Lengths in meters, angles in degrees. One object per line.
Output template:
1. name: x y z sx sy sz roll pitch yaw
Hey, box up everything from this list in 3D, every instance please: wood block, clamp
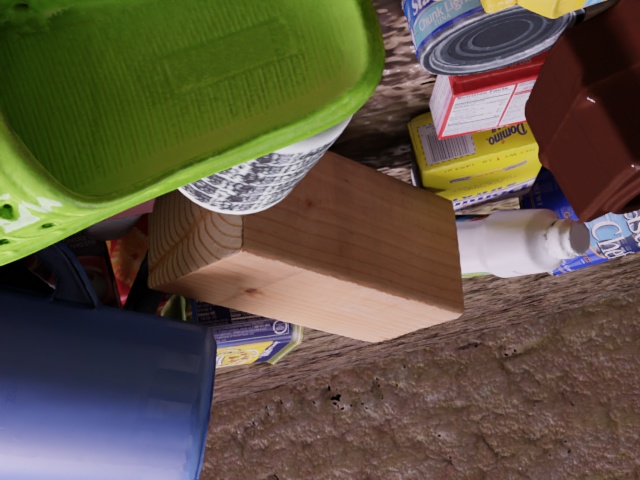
1. wood block: -0.004 0.001 0.712 0.091 0.090 0.205 -22 152 40
2. clamp: -0.153 0.068 0.729 0.120 0.171 0.039 -2 -153 -5

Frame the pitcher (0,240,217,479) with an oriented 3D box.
1. pitcher: -0.187 0.078 0.646 0.242 0.145 0.149 9 140 -8

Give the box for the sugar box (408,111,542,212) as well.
1. sugar box: 0.115 -0.059 0.790 0.093 0.048 0.176 -13 167 4

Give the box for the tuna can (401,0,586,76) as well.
1. tuna can: 0.085 -0.112 0.523 0.086 0.034 0.086 -13 168 -3

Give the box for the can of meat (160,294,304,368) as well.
1. can of meat: -0.068 0.063 0.788 0.083 0.057 0.102 -7 164 -20

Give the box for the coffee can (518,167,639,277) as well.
1. coffee can: 0.253 -0.036 0.913 0.140 0.103 0.102 -18 168 24

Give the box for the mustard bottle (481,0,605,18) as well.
1. mustard bottle: 0.135 -0.131 0.425 0.192 0.058 0.096 -15 173 8

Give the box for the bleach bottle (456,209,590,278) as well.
1. bleach bottle: 0.120 0.005 0.907 0.102 0.068 0.251 -7 -179 -42

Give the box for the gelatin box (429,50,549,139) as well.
1. gelatin box: 0.108 -0.094 0.651 0.073 0.030 0.089 -12 168 -2

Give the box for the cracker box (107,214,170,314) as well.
1. cracker box: -0.113 0.023 0.856 0.214 0.072 0.164 -19 167 25

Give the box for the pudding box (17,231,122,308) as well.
1. pudding box: -0.200 0.026 0.736 0.113 0.039 0.090 -11 124 -4

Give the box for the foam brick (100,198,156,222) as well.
1. foam brick: -0.132 -0.039 0.580 0.078 0.051 0.053 -10 168 -14
